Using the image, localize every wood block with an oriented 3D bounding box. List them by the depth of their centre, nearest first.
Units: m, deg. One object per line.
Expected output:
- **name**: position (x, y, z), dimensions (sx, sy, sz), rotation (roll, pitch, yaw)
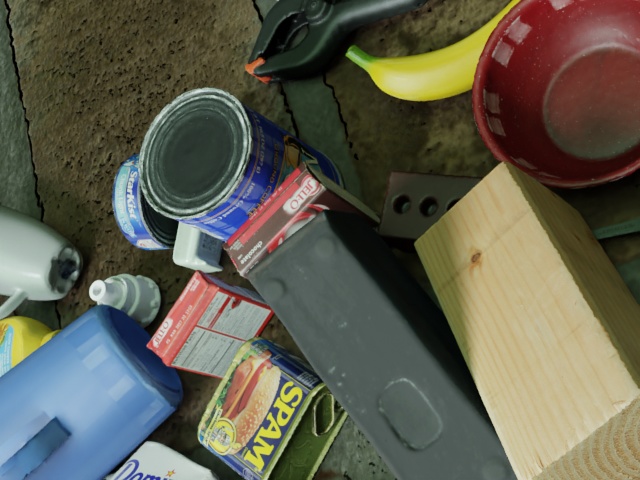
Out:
- **wood block**: position (0.145, 0.058, 0.662), dimensions (0.091, 0.090, 0.206), rotation (-44, 38, 22)

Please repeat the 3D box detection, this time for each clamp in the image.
- **clamp**: position (0.012, -0.189, 0.898), dimensions (0.171, 0.039, 0.120), rotation (-49, 51, 13)

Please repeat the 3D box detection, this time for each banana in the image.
- **banana**: position (0.119, -0.155, 0.811), dimensions (0.198, 0.037, 0.069), rotation (-23, 106, 16)

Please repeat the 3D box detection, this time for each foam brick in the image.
- **foam brick**: position (0.090, -0.018, 0.790), dimensions (0.078, 0.051, 0.053), rotation (6, 78, 32)

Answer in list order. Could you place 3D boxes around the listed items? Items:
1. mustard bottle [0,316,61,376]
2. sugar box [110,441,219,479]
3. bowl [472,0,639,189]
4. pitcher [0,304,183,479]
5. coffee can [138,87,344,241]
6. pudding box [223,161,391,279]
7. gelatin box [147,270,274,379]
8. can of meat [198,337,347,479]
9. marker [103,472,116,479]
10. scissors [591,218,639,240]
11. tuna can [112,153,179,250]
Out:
- **mustard bottle**: position (-0.288, 0.122, 0.971), dimensions (0.192, 0.058, 0.096), rotation (-20, 61, 25)
- **sugar box**: position (-0.157, 0.237, 0.808), dimensions (0.094, 0.048, 0.176), rotation (11, 52, 48)
- **bowl**: position (0.192, -0.106, 0.754), dimensions (0.162, 0.055, 0.162), rotation (-9, 71, 28)
- **pitcher**: position (-0.233, 0.168, 0.861), dimensions (0.243, 0.145, 0.149), rotation (-40, 49, 3)
- **coffee can**: position (-0.058, -0.046, 0.834), dimensions (0.103, 0.140, 0.103), rotation (-10, 70, 29)
- **pudding box**: position (-0.005, 0.001, 0.805), dimensions (0.090, 0.113, 0.039), rotation (-45, 54, 12)
- **gelatin box**: position (-0.085, 0.069, 0.847), dimensions (0.030, 0.089, 0.073), rotation (37, 96, 33)
- **can of meat**: position (-0.036, 0.136, 0.818), dimensions (0.084, 0.057, 0.102), rotation (30, 91, 37)
- **marker**: position (-0.191, 0.211, 0.909), dimensions (0.121, 0.020, 0.020), rotation (-20, 66, 25)
- **scissors**: position (0.233, -0.004, 0.699), dimensions (0.202, 0.016, 0.096), rotation (-24, 28, 23)
- **tuna can**: position (-0.138, -0.034, 0.912), dimensions (0.034, 0.086, 0.086), rotation (-3, 74, 32)
